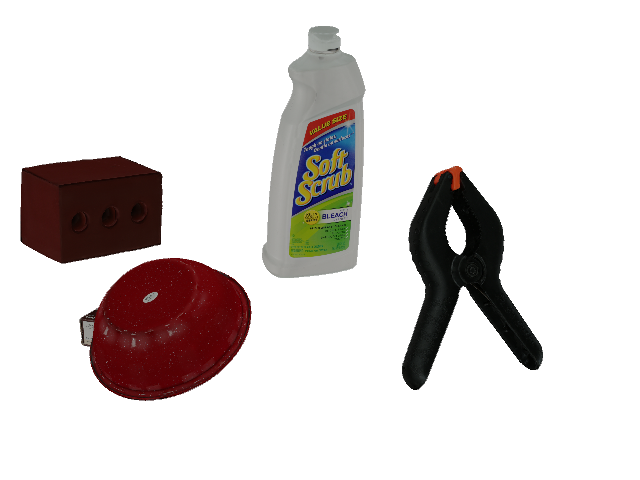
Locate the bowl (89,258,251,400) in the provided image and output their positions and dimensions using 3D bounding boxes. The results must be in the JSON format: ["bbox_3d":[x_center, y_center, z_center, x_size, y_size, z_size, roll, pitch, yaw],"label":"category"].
[{"bbox_3d":[-0.149,0.068,0.992,0.162,0.162,0.055,0,-43,21],"label":"bowl"}]

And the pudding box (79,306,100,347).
[{"bbox_3d":[-0.211,0.099,1.250,0.114,0.039,0.090,3,14,18],"label":"pudding box"}]

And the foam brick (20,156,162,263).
[{"bbox_3d":[-0.151,-0.022,0.703,0.078,0.053,0.051,-13,25,-40],"label":"foam brick"}]

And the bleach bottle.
[{"bbox_3d":[-0.007,-0.088,1.071,0.102,0.251,0.068,-6,28,-15],"label":"bleach bottle"}]

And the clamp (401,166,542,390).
[{"bbox_3d":[0.101,0.032,0.821,0.120,0.171,0.039,-15,-3,-29],"label":"clamp"}]
